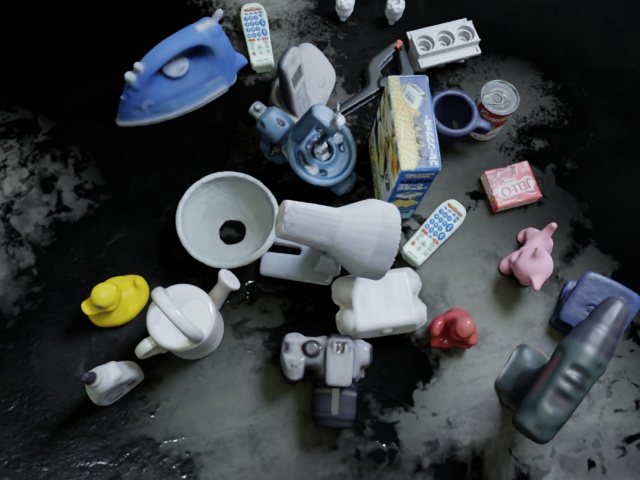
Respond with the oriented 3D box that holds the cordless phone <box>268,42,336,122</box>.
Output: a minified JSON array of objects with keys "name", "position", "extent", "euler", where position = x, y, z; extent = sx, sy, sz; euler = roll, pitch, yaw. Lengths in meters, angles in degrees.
[{"name":"cordless phone","position":[-0.030,-0.288,0.984],"extent":[0.094,0.185,0.148],"euler":[22,73,4]}]

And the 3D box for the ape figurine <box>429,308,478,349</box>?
[{"name":"ape figurine","position":[0.221,0.143,0.918],"extent":[0.077,0.092,0.076],"euler":[36,74,8]}]

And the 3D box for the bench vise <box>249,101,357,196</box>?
[{"name":"bench vise","position":[-0.031,-0.163,0.928],"extent":[0.207,0.220,0.121],"euler":[17,73,2]}]

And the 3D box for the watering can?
[{"name":"watering can","position":[-0.198,0.110,0.847],"extent":[0.101,0.194,0.173],"euler":[28,73,5]}]

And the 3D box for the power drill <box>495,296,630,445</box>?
[{"name":"power drill","position":[0.347,0.193,0.851],"extent":[0.075,0.208,0.230],"euler":[35,74,7]}]

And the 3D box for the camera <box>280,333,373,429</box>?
[{"name":"camera","position":[0.008,0.216,0.877],"extent":[0.143,0.101,0.137],"euler":[4,73,-2]}]

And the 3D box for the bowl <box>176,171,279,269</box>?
[{"name":"bowl","position":[-0.150,-0.025,0.954],"extent":[0.167,0.075,0.167],"euler":[1,73,-3]}]

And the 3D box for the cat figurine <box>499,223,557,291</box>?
[{"name":"cat figurine","position":[0.356,0.026,0.950],"extent":[0.067,0.118,0.128],"euler":[32,74,7]}]

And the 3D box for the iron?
[{"name":"iron","position":[-0.258,-0.299,0.995],"extent":[0.258,0.141,0.118],"euler":[-37,79,-13]}]

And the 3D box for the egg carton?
[{"name":"egg carton","position":[0.096,0.104,0.934],"extent":[0.150,0.069,0.107],"euler":[-8,74,-6]}]

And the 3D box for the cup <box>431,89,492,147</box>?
[{"name":"cup","position":[0.239,-0.203,1.024],"extent":[0.117,0.095,0.092],"euler":[20,73,2]}]

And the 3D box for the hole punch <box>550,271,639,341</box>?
[{"name":"hole punch","position":[0.454,0.118,0.942],"extent":[0.108,0.091,0.101],"euler":[28,73,5]}]

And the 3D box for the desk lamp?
[{"name":"desk lamp","position":[0.008,0.003,0.883],"extent":[0.203,0.213,0.118],"euler":[7,73,-1]}]

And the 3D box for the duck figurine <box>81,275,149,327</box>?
[{"name":"duck figurine","position":[-0.325,0.090,0.901],"extent":[0.105,0.086,0.077],"euler":[-31,77,-12]}]

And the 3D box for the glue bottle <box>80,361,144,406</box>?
[{"name":"glue bottle","position":[-0.308,0.202,0.822],"extent":[0.078,0.173,0.037],"euler":[-36,78,-13]}]
